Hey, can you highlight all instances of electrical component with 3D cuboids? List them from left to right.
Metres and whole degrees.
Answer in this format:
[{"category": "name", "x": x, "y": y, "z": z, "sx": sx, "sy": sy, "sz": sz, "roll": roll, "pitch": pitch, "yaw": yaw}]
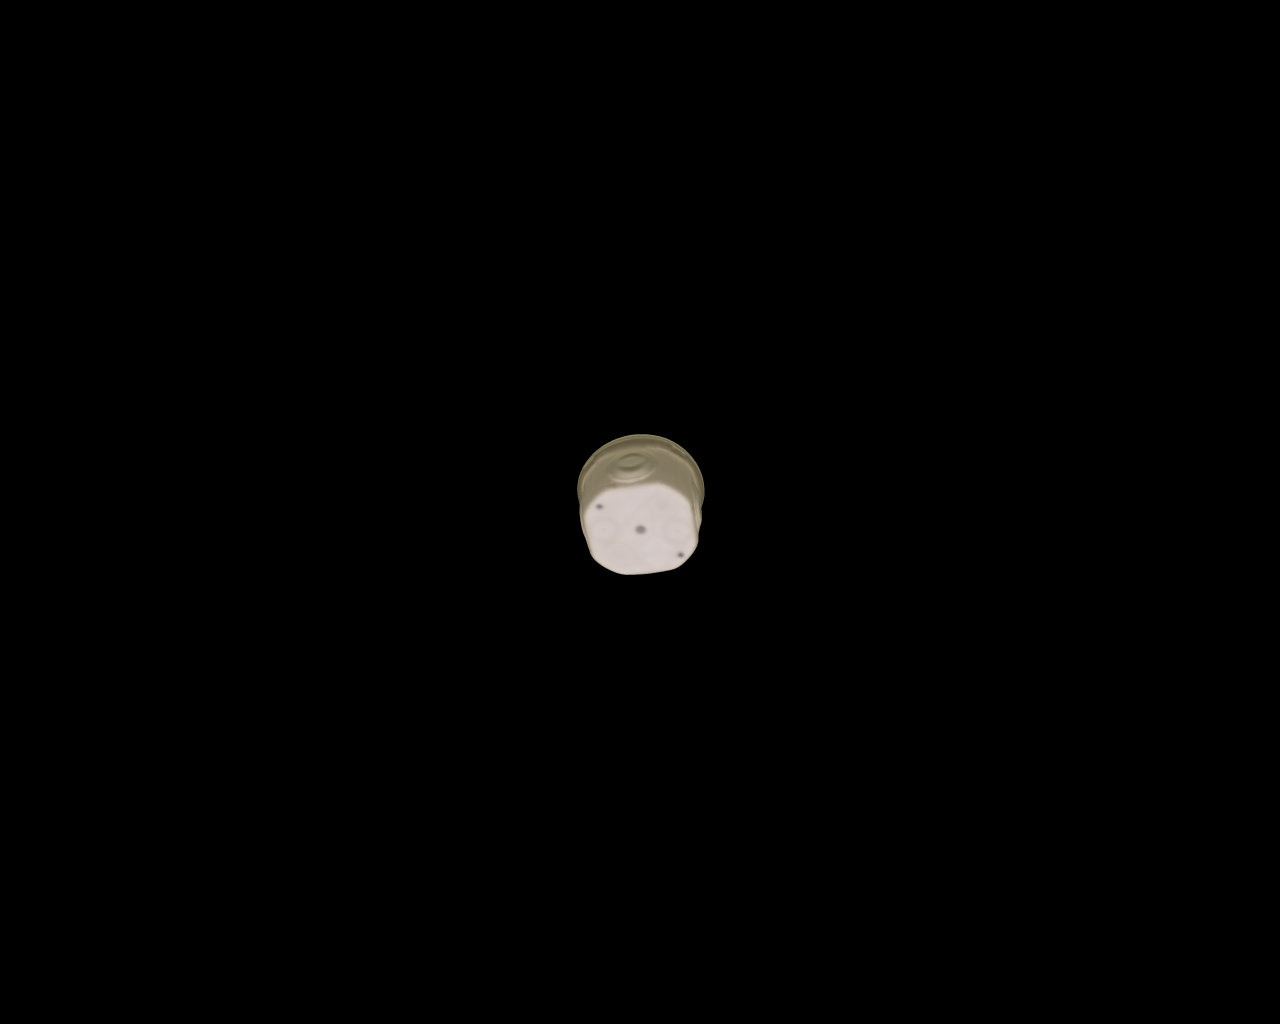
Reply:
[{"category": "electrical component", "x": 0.001, "y": -0.003, "z": 0.650, "sx": 0.080, "sy": 0.080, "sz": 0.051, "roll": 0, "pitch": 34, "yaw": 0}]
